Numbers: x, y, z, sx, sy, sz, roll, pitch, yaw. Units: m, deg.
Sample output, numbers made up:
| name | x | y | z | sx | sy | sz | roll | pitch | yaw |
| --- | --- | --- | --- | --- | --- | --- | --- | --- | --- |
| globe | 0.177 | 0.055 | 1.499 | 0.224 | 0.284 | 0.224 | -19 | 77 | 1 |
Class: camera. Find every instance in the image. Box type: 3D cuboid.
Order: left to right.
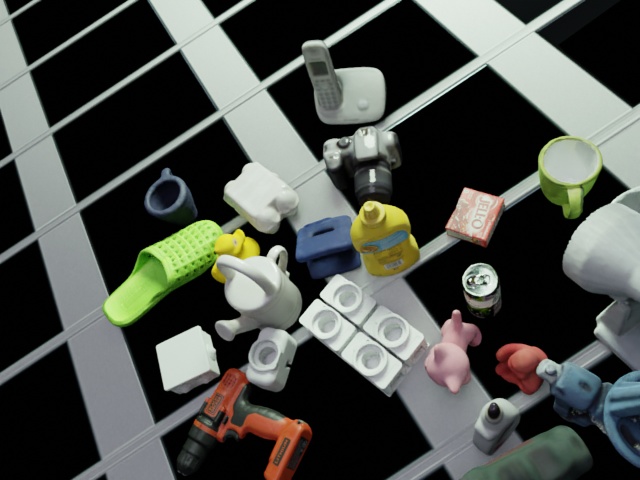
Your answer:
| name | x | y | z | sx | sy | sz | roll | pitch | yaw |
| --- | --- | --- | --- | --- | --- | --- | --- | --- | --- |
| camera | 0.078 | -0.130 | 1.050 | 0.143 | 0.101 | 0.137 | -9 | 61 | 15 |

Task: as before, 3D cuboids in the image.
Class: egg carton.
| name | x | y | z | sx | sy | sz | roll | pitch | yaw |
| --- | --- | --- | --- | --- | --- | --- | --- | --- | --- |
| egg carton | -0.113 | -0.082 | 1.110 | 0.107 | 0.069 | 0.150 | -47 | 59 | -8 |

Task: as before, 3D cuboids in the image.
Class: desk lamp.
| name | x | y | z | sx | sy | sz | roll | pitch | yaw |
| --- | --- | --- | --- | --- | --- | --- | --- | --- | --- |
| desk lamp | 0.428 | 0.074 | 0.758 | 0.118 | 0.214 | 0.202 | -38 | 58 | -3 |

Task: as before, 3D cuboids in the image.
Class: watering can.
| name | x | y | z | sx | sy | sz | roll | pitch | yaw |
| --- | --- | --- | --- | --- | --- | --- | --- | --- | --- |
| watering can | -0.108 | 0.085 | 0.947 | 0.100 | 0.194 | 0.173 | -1 | 63 | 19 |

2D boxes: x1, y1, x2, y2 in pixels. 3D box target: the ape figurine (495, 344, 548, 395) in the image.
| name | x | y | z | sx | sy | sz | roll | pitch | yaw |
| --- | --- | --- | --- | --- | --- | --- | --- | --- | --- |
| ape figurine | 0.292 | 0.179 | 0.821 | 0.076 | 0.092 | 0.077 | -19 | 59 | 9 |

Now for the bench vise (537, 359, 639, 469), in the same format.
| name | x | y | z | sx | sy | sz | roll | pitch | yaw |
| --- | --- | --- | --- | --- | --- | --- | --- | --- | --- |
| bench vise | 0.371 | 0.211 | 0.702 | 0.206 | 0.220 | 0.121 | 6 | 66 | 22 |

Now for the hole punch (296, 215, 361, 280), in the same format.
| name | x | y | z | sx | sy | sz | roll | pitch | yaw |
| --- | --- | --- | --- | --- | --- | --- | --- | --- | --- |
| hole punch | 0.009 | 0.004 | 1.010 | 0.108 | 0.091 | 0.101 | -16 | 60 | 10 |

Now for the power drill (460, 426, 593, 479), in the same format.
| name | x | y | z | sx | sy | sz | roll | pitch | yaw |
| --- | --- | --- | --- | --- | --- | --- | --- | --- | --- |
| power drill | 0.222 | 0.316 | 0.705 | 0.229 | 0.209 | 0.075 | -33 | 58 | 0 |

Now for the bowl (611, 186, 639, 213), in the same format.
| name | x | y | z | sx | sy | sz | roll | pitch | yaw |
| --- | --- | --- | --- | --- | --- | --- | --- | --- | --- |
| bowl | 0.503 | 0.004 | 0.850 | 0.167 | 0.075 | 0.167 | -8 | 61 | 15 |

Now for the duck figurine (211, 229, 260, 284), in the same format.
| name | x | y | z | sx | sy | sz | roll | pitch | yaw |
| --- | --- | --- | --- | --- | --- | --- | --- | --- | --- |
| duck figurine | -0.167 | 0.026 | 1.062 | 0.077 | 0.086 | 0.104 | 36 | 79 | 30 |

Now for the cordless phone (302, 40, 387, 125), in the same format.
| name | x | y | z | sx | sy | sz | roll | pitch | yaw |
| --- | --- | --- | --- | --- | --- | --- | --- | --- | --- |
| cordless phone | 0.047 | -0.310 | 1.105 | 0.147 | 0.185 | 0.094 | -2 | 63 | 18 |

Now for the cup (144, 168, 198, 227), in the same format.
| name | x | y | z | sx | sy | sz | roll | pitch | yaw |
| --- | --- | --- | --- | --- | --- | --- | --- | --- | --- |
| cup | -0.291 | -0.078 | 1.153 | 0.091 | 0.095 | 0.117 | -17 | 59 | 10 |

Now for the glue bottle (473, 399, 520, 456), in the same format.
| name | x | y | z | sx | sy | sz | roll | pitch | yaw |
| --- | --- | --- | --- | --- | --- | --- | --- | --- | --- |
| glue bottle | 0.233 | 0.241 | 0.762 | 0.037 | 0.173 | 0.078 | 34 | 78 | 30 |

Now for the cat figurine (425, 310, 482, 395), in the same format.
| name | x | y | z | sx | sy | sz | roll | pitch | yaw |
| --- | --- | --- | --- | --- | --- | --- | --- | --- | --- |
| cat figurine | 0.193 | 0.166 | 0.847 | 0.067 | 0.118 | 0.128 | 9 | 67 | 23 |
